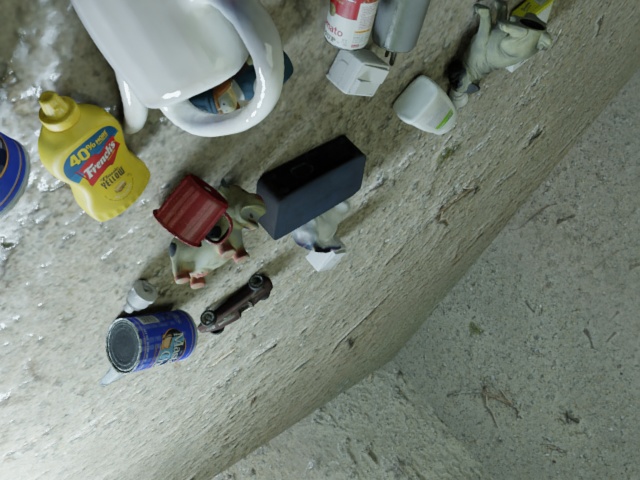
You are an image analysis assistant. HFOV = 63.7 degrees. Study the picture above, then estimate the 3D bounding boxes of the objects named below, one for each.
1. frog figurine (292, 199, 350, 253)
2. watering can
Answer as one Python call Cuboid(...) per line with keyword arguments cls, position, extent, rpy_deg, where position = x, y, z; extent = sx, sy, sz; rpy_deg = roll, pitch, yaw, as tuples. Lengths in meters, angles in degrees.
Cuboid(cls="frog figurine", position=(0.003, -0.057, 1.132), extent=(0.123, 0.159, 0.137), rpy_deg=(9, 4, 42))
Cuboid(cls="watering can", position=(-0.170, -0.193, 0.495), extent=(0.348, 0.220, 0.106), rpy_deg=(5, 43, 48))
